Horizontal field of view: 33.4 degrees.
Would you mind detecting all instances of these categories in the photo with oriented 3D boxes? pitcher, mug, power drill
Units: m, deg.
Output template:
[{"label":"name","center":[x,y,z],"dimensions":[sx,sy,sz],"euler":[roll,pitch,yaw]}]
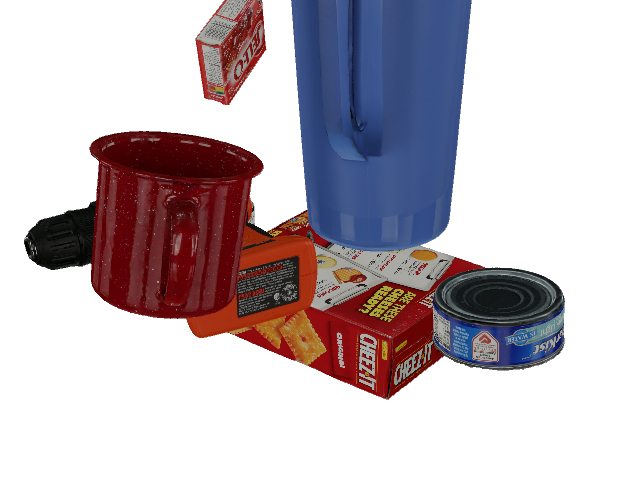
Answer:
[{"label":"pitcher","center":[0.039,-0.116,0.756],"dimensions":[0.149,0.243,0.145],"euler":[-12,26,-24]},{"label":"mug","center":[-0.079,-0.005,0.575],"dimensions":[0.093,0.081,0.117],"euler":[3,20,-17]},{"label":"power drill","center":[-0.104,0.007,0.783],"dimensions":[0.184,0.057,0.188],"euler":[-16,28,-28]}]

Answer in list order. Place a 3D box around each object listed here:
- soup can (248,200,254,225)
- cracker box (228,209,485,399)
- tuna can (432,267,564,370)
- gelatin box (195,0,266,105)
[{"label":"soup can","center":[-0.113,0.003,1.284],"dimensions":[0.068,0.102,0.068],"euler":[1,26,-1]},{"label":"cracker box","center":[0.021,0.052,0.987],"dimensions":[0.214,0.072,0.163],"euler":[19,31,33]},{"label":"tuna can","center":[0.116,0.049,0.695],"dimensions":[0.086,0.034,0.086],"euler":[-3,23,1]},{"label":"gelatin box","center":[-0.082,-0.184,1.004],"dimensions":[0.030,0.089,0.073],"euler":[18,-37,15]}]
